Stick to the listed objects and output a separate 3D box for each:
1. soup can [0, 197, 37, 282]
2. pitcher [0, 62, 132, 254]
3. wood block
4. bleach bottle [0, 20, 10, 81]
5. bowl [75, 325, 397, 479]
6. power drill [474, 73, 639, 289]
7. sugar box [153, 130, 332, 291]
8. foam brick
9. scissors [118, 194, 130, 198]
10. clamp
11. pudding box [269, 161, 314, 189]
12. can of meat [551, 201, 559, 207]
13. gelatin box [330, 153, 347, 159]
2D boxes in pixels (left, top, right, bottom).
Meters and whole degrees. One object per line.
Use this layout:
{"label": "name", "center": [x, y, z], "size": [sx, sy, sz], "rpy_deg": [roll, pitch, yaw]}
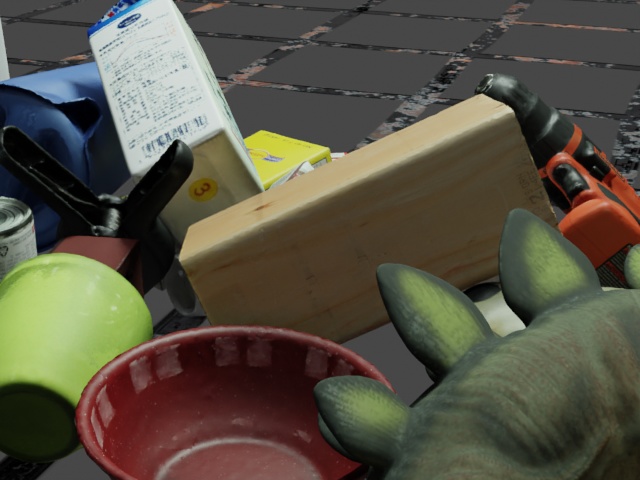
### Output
{"label": "soup can", "center": [-0.207, 0.032, 0.663], "size": [0.068, 0.102, 0.068], "rpy_deg": [0, 23, 0]}
{"label": "pitcher", "center": [-0.225, -0.078, 0.903], "size": [0.149, 0.145, 0.242], "rpy_deg": [11, 18, 6]}
{"label": "wood block", "center": [0.029, -0.003, 0.649], "size": [0.206, 0.090, 0.091], "rpy_deg": [-24, 13, 3]}
{"label": "bleach bottle", "center": [-0.326, -0.168, 0.947], "size": [0.103, 0.251, 0.068], "rpy_deg": [11, 25, 25]}
{"label": "bowl", "center": [-0.041, 0.105, 0.541], "size": [0.162, 0.055, 0.162], "rpy_deg": [2, 24, -1]}
{"label": "power drill", "center": [0.186, -0.030, 0.758], "size": [0.184, 0.057, 0.187], "rpy_deg": [39, 23, -17]}
{"label": "sugar box", "center": [-0.082, -0.028, 0.832], "size": [0.175, 0.048, 0.093], "rpy_deg": [-29, 30, -33]}
{"label": "foam brick", "center": [-0.142, 0.043, 0.668], "size": [0.051, 0.078, 0.053], "rpy_deg": [3, 25, 7]}
{"label": "scissors", "center": [-0.149, -0.045, 0.958], "size": [0.096, 0.016, 0.202], "rpy_deg": [-4, 23, -9]}
{"label": "clamp", "center": [-0.127, -0.013, 0.691], "size": [0.120, 0.171, 0.039], "rpy_deg": [5, 57, 14]}
{"label": "pudding box", "center": [-0.005, 0.001, 0.755], "size": [0.039, 0.090, 0.113], "rpy_deg": [-38, 10, 25]}
{"label": "can of meat", "center": [0.156, -0.056, 0.931], "size": [0.083, 0.057, 0.102], "rpy_deg": [-16, 27, -27]}
{"label": "gelatin box", "center": [-0.009, -0.051, 0.953], "size": [0.073, 0.030, 0.089], "rpy_deg": [-2, 23, -2]}
